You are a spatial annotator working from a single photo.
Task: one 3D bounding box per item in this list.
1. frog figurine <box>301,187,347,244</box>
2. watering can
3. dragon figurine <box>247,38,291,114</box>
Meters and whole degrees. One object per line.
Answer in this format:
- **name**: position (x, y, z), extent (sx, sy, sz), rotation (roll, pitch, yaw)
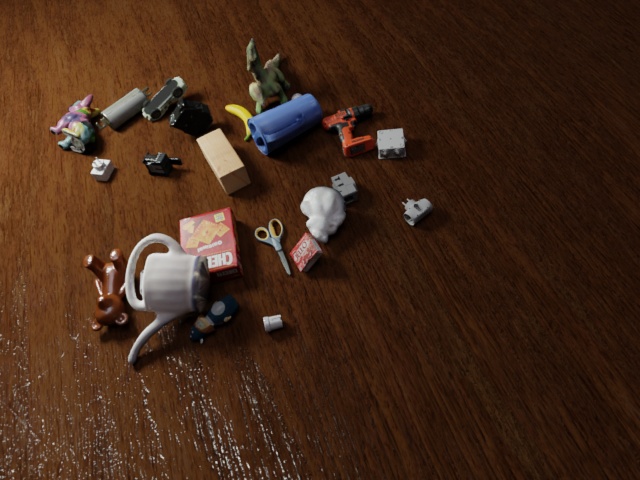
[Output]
- **frog figurine**: position (0.005, -0.076, 1.508), extent (0.137, 0.120, 0.163), rotation (25, 49, 2)
- **watering can**: position (-0.408, 0.157, 1.376), extent (0.224, 0.104, 0.348), rotation (2, 88, 0)
- **dragon figurine**: position (-0.196, -0.611, 1.842), extent (0.122, 0.237, 0.420), rotation (-7, 57, 10)
